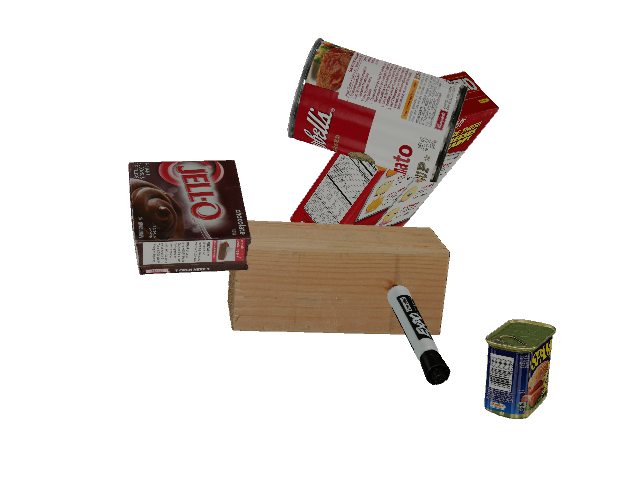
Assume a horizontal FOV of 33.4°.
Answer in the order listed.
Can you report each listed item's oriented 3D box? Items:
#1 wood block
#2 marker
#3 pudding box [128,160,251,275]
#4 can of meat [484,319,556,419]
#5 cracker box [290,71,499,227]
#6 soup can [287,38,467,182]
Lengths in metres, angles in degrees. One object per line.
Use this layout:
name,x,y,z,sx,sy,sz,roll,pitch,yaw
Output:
wood block,0.014,0.037,1.064,0.206,0.091,0.090,3,17,-8
marker,0.076,0.073,0.835,0.020,0.020,0.121,0,28,-13
pudding box,-0.107,-0.021,0.864,0.090,0.039,0.113,-3,40,-11
can of meat,0.221,0.143,1.191,0.058,0.084,0.101,10,15,28
cracker box,0.080,-0.087,1.210,0.163,0.072,0.214,-20,-26,-45
soup can,0.037,-0.084,0.695,0.102,0.068,0.068,18,1,4
